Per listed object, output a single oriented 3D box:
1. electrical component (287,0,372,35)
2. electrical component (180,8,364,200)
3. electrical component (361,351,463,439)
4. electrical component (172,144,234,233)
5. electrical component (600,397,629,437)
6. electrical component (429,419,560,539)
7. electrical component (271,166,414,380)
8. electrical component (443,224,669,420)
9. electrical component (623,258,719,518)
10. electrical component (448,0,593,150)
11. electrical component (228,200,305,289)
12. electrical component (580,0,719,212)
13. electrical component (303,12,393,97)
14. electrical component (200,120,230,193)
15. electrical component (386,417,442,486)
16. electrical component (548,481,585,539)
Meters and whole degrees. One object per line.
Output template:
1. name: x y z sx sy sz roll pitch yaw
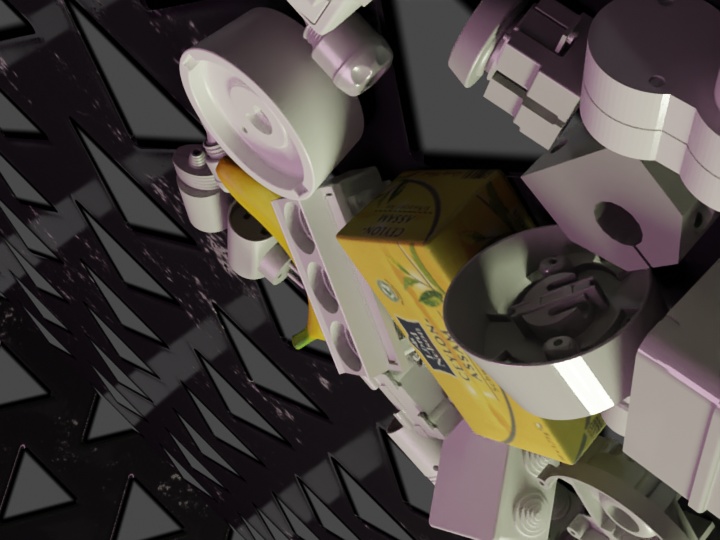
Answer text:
1. electrical component: -0.016 -0.151 0.476 0.096 0.061 0.062 47 159 -4
2. electrical component: -0.046 -0.101 0.625 0.108 0.060 0.108 39 158 18
3. electrical component: 0.034 0.059 0.769 0.121 0.063 0.079 50 159 -12
4. electrical component: -0.123 -0.070 0.856 0.043 0.043 0.081 37 158 22
5. electrical component: 0.152 0.060 0.580 0.040 0.040 0.078 35 157 26
6. electrical component: 0.098 0.149 0.771 0.048 0.099 0.100 15 170 -24
7. electrical component: 0.000 0.000 0.687 0.079 0.063 0.121 0 114 63
8. electrical component: 0.099 0.023 0.530 0.099 0.099 0.064 16 150 53
9. electrical component: 0.168 0.053 0.485 0.057 0.078 0.113 37 158 29
10. electrical component: 0.071 -0.088 0.451 0.055 0.048 0.066 35 158 7
11. electrical component: -0.071 -0.015 0.860 0.079 0.043 0.077 42 159 10
12. electrical component: 0.139 -0.058 0.366 0.138 0.052 0.073 36 157 25
13. electrical component: -0.013 -0.122 0.562 0.061 0.035 0.035 47 160 3
14. electrical component: -0.099 -0.088 0.789 0.035 0.035 0.061 21 146 48
15. electrical component: 0.065 0.153 0.914 0.081 0.043 0.043 49 159 -9
16. electrical component: 0.129 0.190 0.854 0.100 0.048 0.099 36 157 25
